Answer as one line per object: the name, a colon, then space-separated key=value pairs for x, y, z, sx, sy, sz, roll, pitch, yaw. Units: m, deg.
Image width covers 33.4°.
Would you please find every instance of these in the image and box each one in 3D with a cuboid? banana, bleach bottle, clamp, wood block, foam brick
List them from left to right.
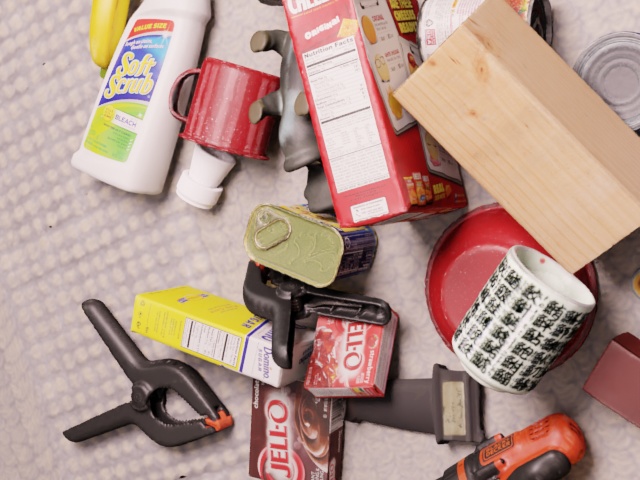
banana: x=-0.215 y=-0.265 z=1.105 sx=0.070 sy=0.037 sz=0.198 roll=-146 pitch=66 yaw=-68
clamp: x=-0.191 y=0.174 z=1.146 sx=0.210 sy=0.036 sz=0.165 roll=22 pitch=105 yaw=24
bleach bottle: x=-0.174 y=-0.179 z=1.095 sx=0.103 sy=0.068 sz=0.251 roll=24 pitch=101 yaw=31
clamp: x=-0.029 y=0.063 z=1.004 sx=0.172 sy=0.120 sz=0.039 roll=24 pitch=128 yaw=47
wood block: x=0.172 y=-0.086 z=0.861 sx=0.206 sy=0.090 sz=0.090 roll=45 pitch=131 yaw=-2
foam brick: x=0.269 y=0.121 z=0.891 sx=0.078 sy=0.051 sz=0.053 roll=35 pitch=110 yaw=21

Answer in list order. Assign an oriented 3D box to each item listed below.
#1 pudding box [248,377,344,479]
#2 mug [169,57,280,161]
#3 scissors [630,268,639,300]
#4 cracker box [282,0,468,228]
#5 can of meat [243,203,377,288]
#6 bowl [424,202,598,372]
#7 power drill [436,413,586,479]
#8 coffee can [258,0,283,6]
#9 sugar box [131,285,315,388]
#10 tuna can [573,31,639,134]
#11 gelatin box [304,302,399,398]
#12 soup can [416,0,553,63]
pudding box: x=-0.023 y=0.188 z=1.057 sx=0.090 sy=0.039 sz=0.113 roll=7 pitch=98 yaw=27
mug: x=-0.093 y=-0.132 z=1.040 sx=0.117 sy=0.093 sz=0.081 roll=18 pitch=98 yaw=20
scissors: x=0.353 y=0.020 z=0.859 sx=0.202 sy=0.016 sz=0.096 roll=-2 pitch=93 yaw=28
cracker box: x=0.049 y=-0.120 z=0.924 sx=0.072 sy=0.164 sz=0.214 roll=-16 pitch=87 yaw=26
can of meat: x=-0.007 y=0.001 z=1.008 sx=0.102 sy=0.083 sz=0.057 roll=21 pitch=104 yaw=25
bowl: x=0.159 y=0.048 z=0.942 sx=0.162 sy=0.055 sz=0.162 roll=3 pitch=96 yaw=27
power drill: x=0.143 y=0.244 z=0.898 sx=0.185 sy=0.187 sz=0.057 roll=-37 pitch=109 yaw=25
coffee can: x=-0.026 y=-0.300 z=0.983 sx=0.103 sy=0.102 sz=0.140 roll=-17 pitch=86 yaw=28
sugar box: x=-0.089 y=0.091 z=1.054 sx=0.176 sy=0.093 sz=0.048 roll=14 pitch=101 yaw=25
tuna can: x=0.253 y=-0.130 z=0.888 sx=0.086 sy=0.033 sz=0.086 roll=2 pitch=95 yaw=28
gelatin box: x=0.030 y=0.103 z=1.004 sx=0.073 sy=0.030 sz=0.089 roll=-5 pitch=57 yaw=29
soup can: x=0.142 y=-0.180 z=0.924 sx=0.102 sy=0.068 sz=0.068 roll=3 pitch=96 yaw=28
